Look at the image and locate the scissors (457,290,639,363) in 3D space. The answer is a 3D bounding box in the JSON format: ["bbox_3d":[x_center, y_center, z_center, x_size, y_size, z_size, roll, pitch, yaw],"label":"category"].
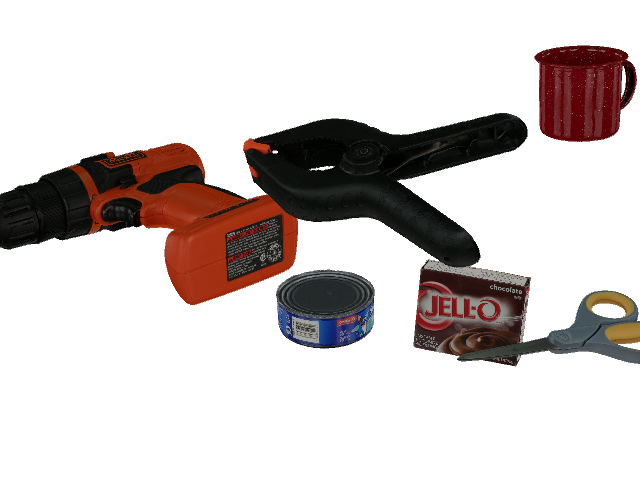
[{"bbox_3d":[0.196,0.071,0.873,0.201,0.016,0.096,3,32,-12],"label":"scissors"}]

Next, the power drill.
[{"bbox_3d":[-0.122,-0.016,0.750,0.184,0.057,0.188,-22,32,-37],"label":"power drill"}]

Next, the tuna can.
[{"bbox_3d":[0.005,0.059,0.932,0.086,0.034,0.086,-2,25,1],"label":"tuna can"}]

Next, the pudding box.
[{"bbox_3d":[0.157,0.074,1.109,0.113,0.090,0.039,9,21,15],"label":"pudding box"}]

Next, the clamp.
[{"bbox_3d":[0.031,-0.033,0.631,0.172,0.039,0.120,0,38,18],"label":"clamp"}]

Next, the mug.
[{"bbox_3d":[0.279,-0.154,1.107,0.117,0.081,0.093,-15,25,-25],"label":"mug"}]
